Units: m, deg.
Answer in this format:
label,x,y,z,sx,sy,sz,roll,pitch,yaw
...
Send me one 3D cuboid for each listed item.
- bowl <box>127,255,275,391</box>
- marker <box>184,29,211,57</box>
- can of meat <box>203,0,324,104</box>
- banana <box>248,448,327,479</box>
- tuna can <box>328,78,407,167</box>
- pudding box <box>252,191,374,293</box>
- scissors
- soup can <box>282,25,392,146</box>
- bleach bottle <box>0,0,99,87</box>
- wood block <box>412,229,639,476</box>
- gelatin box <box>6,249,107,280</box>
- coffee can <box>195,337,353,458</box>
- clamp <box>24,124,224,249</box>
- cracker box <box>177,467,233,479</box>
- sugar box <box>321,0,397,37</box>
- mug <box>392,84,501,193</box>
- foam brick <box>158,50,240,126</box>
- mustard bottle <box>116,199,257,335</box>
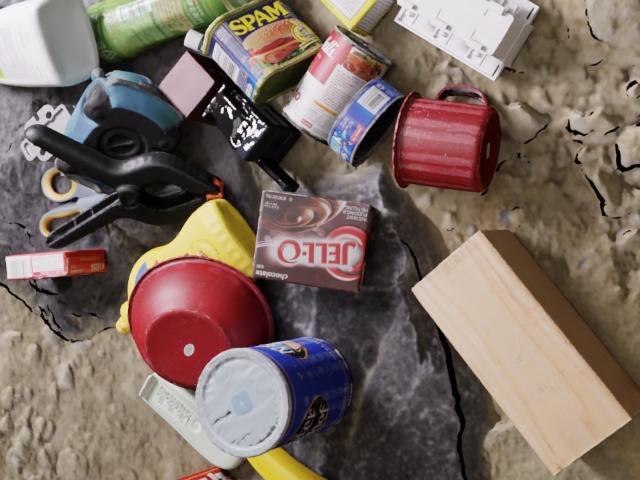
label,x,y,z,sx,sy,sz,roll,pitch,yaw
bowl,-0.131,0.099,1.111,0.162,0.055,0.162,4,115,9
marker,-0.084,-0.189,1.123,0.121,0.020,0.020,24,101,2
can of meat,-0.054,-0.194,1.087,0.084,0.101,0.057,49,148,16
banana,-0.010,0.245,1.093,0.198,0.037,0.070,19,116,28
tuna can,0.046,-0.115,1.040,0.034,0.086,0.086,39,107,11
pudding box,-0.007,0.001,1.078,0.113,0.039,0.090,8,93,8
scissors,-0.251,-0.062,1.232,0.202,0.016,0.096,-24,79,25
soup can,0.016,-0.153,1.068,0.068,0.068,0.102,41,108,21
bleach bottle,-0.349,-0.227,1.221,0.251,0.068,0.102,11,121,47
wood block,0.190,0.097,0.967,0.090,0.090,0.206,-43,72,21
gelatin box,-0.302,0.029,1.226,0.089,0.073,0.030,-5,89,26
coffee can,-0.043,0.152,1.057,0.103,0.140,0.103,0,90,27
clamp,-0.210,-0.062,1.142,0.210,0.164,0.036,-5,43,2
cracker box,-0.084,0.330,1.065,0.214,0.164,0.072,41,105,21
sugar box,0.066,-0.299,1.056,0.176,0.048,0.093,-47,71,15
mug,0.125,-0.099,1.010,0.082,0.093,0.117,10,58,21
foam brick,-0.121,-0.159,1.132,0.051,0.078,0.053,-48,71,16
mustard bottle,-0.151,0.046,1.157,0.192,0.058,0.096,-37,84,22
